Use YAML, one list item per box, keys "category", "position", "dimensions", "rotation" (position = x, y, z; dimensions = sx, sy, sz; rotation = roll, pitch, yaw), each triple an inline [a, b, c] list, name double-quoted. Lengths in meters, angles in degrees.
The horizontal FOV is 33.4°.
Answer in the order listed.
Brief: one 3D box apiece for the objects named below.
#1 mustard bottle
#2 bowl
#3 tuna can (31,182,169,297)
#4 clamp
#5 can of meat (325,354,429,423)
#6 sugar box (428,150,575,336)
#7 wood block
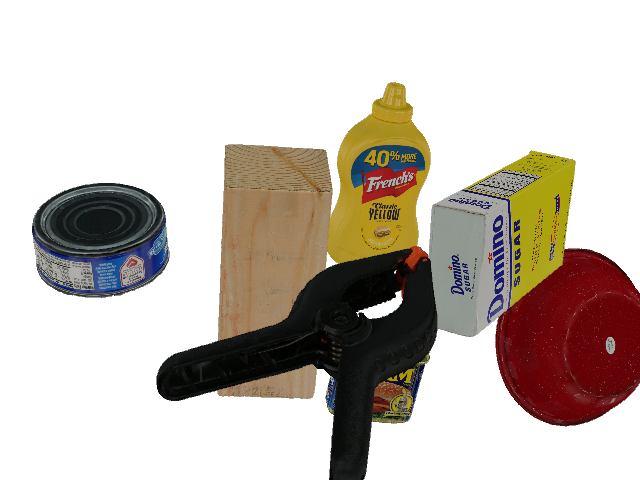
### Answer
- category: "mustard bottle"
  position: [0.064, -0.068, 1.099]
  dimensions: [0.096, 0.192, 0.058]
  rotation: [1, 25, -15]
- category: "bowl"
  position: [0.237, 0.089, 0.940]
  dimensions: [0.161, 0.162, 0.055]
  rotation: [0, 2, -22]
- category: "tuna can"
  position: [-0.141, -0.002, 0.688]
  dimensions: [0.086, 0.034, 0.086]
  rotation: [1, 35, -1]
- category: "clamp"
  position: [0.014, 0.061, 0.556]
  dimensions: [0.171, 0.039, 0.120]
  rotation: [-33, 56, -33]
- category: "can of meat"
  position: [0.061, 0.153, 1.184]
  dimensions: [0.102, 0.084, 0.057]
  rotation: [8, 22, -11]
- category: "sugar box"
  position: [0.136, -0.002, 0.791]
  dimensions: [0.048, 0.093, 0.175]
  rotation: [13, 23, 27]
- category: "wood block"
  position: [-0.043, 0.029, 0.941]
  dimensions: [0.090, 0.206, 0.091]
  rotation: [2, 28, -5]
